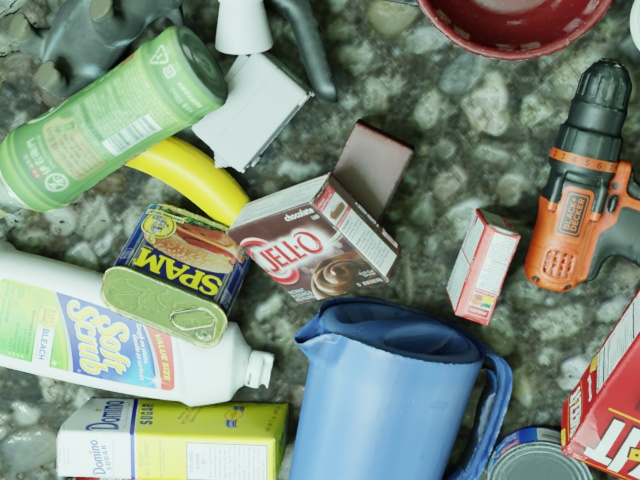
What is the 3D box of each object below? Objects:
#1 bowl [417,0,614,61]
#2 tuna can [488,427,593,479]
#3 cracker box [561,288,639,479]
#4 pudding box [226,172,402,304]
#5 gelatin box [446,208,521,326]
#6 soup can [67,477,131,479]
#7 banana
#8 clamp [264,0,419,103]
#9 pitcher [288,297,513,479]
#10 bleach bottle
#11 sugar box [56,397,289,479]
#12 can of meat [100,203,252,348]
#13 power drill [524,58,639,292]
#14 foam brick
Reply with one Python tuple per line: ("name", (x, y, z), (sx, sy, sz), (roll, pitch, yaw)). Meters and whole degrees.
("bowl", (0.146, -0.217, 0.806), (0.162, 0.055, 0.162), (1, 99, 5))
("tuna can", (0.180, 0.198, 0.877), (0.086, 0.033, 0.086), (3, 107, 9))
("cracker box", (0.301, 0.105, 0.798), (0.164, 0.072, 0.214), (23, 125, 2))
("pudding box", (-0.005, 0.001, 0.824), (0.090, 0.039, 0.114), (44, 143, -22))
("gelatin box", (0.127, 0.019, 0.830), (0.030, 0.089, 0.073), (18, 100, 0))
("soup can", (-0.175, 0.228, 0.905), (0.102, 0.068, 0.068), (-16, 98, 7))
("banana", (-0.132, -0.057, 0.873), (0.198, 0.037, 0.070), (19, 123, 4))
("clamp", (-0.014, -0.190, 0.828), (0.171, 0.039, 0.120), (33, 78, 3))
("pitcher", (0.048, 0.178, 0.852), (0.149, 0.144, 0.243), (19, 105, 22))
("bleach bottle", (-0.161, 0.075, 0.883), (0.251, 0.068, 0.102), (12, 102, 1))
("sugar box", (-0.117, 0.163, 0.876), (0.176, 0.093, 0.048), (3, 99, 5))
("can of meat", (-0.110, 0.026, 0.850), (0.102, 0.084, 0.057), (22, 136, -1))
("power drill", (0.267, -0.033, 0.825), (0.187, 0.057, 0.184), (15, 104, 6))
("foam brick", (0.036, -0.050, 0.847), (0.051, 0.053, 0.078), (25, 100, 0))
